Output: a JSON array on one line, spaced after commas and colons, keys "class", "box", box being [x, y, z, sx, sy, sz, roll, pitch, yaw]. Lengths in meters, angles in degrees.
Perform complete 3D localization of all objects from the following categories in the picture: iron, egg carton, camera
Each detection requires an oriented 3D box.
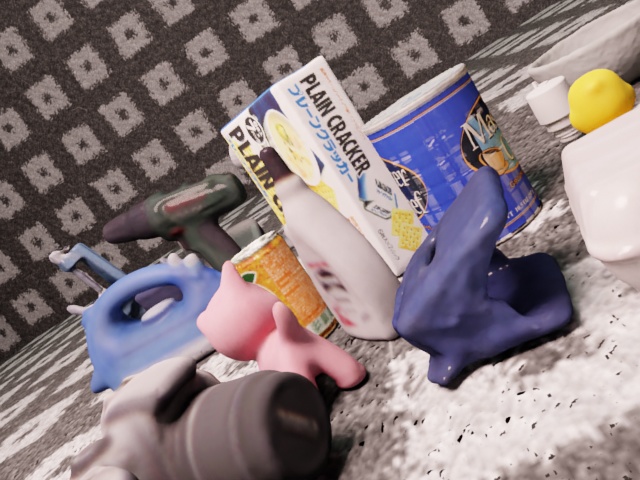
[{"class": "iron", "box": [-0.201, 0.090, 0.740, 0.258, 0.141, 0.118, -31, 11, 14]}, {"class": "egg carton", "box": [0.196, -0.032, 0.318, 0.107, 0.069, 0.150, -29, 12, 24]}, {"class": "camera", "box": [-0.073, 0.124, 0.332, 0.136, 0.101, 0.143, -26, 13, 34]}]

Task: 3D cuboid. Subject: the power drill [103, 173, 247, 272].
[{"class": "power drill", "box": [-0.194, 0.008, 0.898, 0.229, 0.208, 0.075, -32, 11, 6]}]

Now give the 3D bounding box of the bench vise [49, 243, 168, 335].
[{"class": "bench vise", "box": [-0.354, 0.083, 1.005, 0.121, 0.220, 0.208, -27, 13, 31]}]

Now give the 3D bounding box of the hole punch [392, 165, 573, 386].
[{"class": "hole punch", "box": [0.087, 0.018, 0.356, 0.101, 0.091, 0.109, -29, 12, 21]}]

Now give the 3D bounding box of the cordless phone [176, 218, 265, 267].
[{"class": "cordless phone", "box": [-0.184, -0.009, 1.004, 0.147, 0.185, 0.094, -32, 11, 10]}]

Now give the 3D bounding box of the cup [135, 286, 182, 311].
[{"class": "cup", "box": [-0.219, 0.093, 0.903, 0.091, 0.095, 0.118, -25, 14, 37]}]

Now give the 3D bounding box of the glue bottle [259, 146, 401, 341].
[{"class": "glue bottle", "box": [0.004, 0.002, 0.448, 0.037, 0.173, 0.078, -40, 13, -29]}]

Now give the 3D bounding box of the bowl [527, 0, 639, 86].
[{"class": "bowl", "box": [0.343, -0.220, 0.689, 0.167, 0.075, 0.167, -32, 11, 7]}]

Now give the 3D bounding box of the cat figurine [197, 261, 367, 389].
[{"class": "cat figurine", "box": [-0.042, 0.070, 0.433, 0.067, 0.118, 0.127, -39, 12, -26]}]

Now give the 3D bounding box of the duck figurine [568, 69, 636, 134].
[{"class": "duck figurine", "box": [0.222, -0.087, 0.436, 0.077, 0.086, 0.105, -29, 12, 23]}]

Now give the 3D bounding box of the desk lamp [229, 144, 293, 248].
[{"class": "desk lamp", "box": [-0.047, -0.112, 0.979, 0.202, 0.214, 0.118, -27, 13, 31]}]
